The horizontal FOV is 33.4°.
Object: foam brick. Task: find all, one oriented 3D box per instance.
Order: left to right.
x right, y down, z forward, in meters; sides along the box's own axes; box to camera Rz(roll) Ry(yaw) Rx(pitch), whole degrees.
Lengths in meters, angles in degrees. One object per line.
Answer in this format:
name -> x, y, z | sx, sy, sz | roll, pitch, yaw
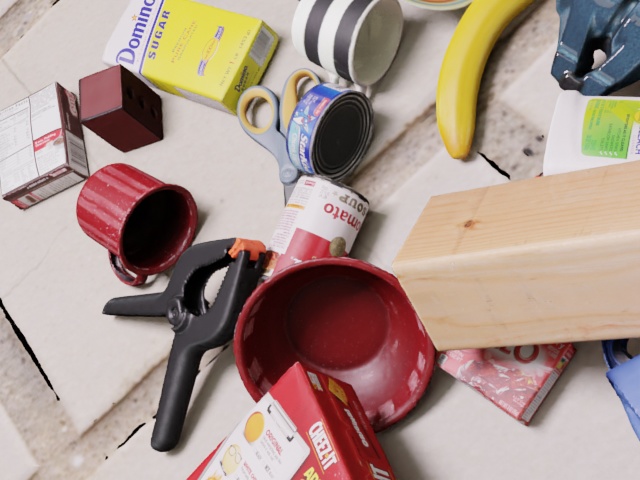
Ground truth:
foam brick -> -0.200, -0.131, 1.074 | 0.051, 0.078, 0.053 | -16, 66, 19

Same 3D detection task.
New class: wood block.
wood block -> 0.169, 0.012, 0.755 | 0.207, 0.090, 0.090 | -8, 34, 38

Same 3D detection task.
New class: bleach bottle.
bleach bottle -> 0.294, -0.062, 0.766 | 0.251, 0.068, 0.102 | 2, 48, 24

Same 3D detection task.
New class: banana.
banana -> 0.145, -0.167, 0.940 | 0.070, 0.037, 0.198 | 28, 85, 32

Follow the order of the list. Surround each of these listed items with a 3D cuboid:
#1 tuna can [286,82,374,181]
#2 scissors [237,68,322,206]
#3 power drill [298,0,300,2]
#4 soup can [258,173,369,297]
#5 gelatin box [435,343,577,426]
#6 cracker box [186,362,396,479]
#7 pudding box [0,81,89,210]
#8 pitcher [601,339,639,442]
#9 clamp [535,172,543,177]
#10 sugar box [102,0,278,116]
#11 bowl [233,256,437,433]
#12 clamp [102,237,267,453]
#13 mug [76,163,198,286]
tuna can -> 0.009, -0.096, 0.951 | 0.034, 0.086, 0.086 | 26, 83, 33
scissors -> -0.045, -0.069, 1.005 | 0.096, 0.016, 0.201 | 6, 75, 21
power drill -> 0.026, -0.327, 1.051 | 0.188, 0.057, 0.184 | -34, 63, 10
soup can -> -0.006, 0.001, 0.931 | 0.069, 0.068, 0.102 | 18, 79, 31
gelatin box -> 0.144, 0.091, 0.843 | 0.089, 0.030, 0.073 | 33, 87, 32
cracker box -> -0.035, 0.227, 0.810 | 0.214, 0.072, 0.164 | -48, 41, 19
pudding box -> -0.299, -0.101, 1.135 | 0.090, 0.039, 0.113 | -24, 60, 17
pitcher -> 0.319, 0.073, 0.710 | 0.243, 0.145, 0.149 | -35, 97, 6
clamp -> 0.254, -0.037, 0.835 | 0.172, 0.039, 0.120 | 23, 72, 32
sugar box -> -0.135, -0.195, 1.086 | 0.176, 0.048, 0.093 | 22, 81, 30
bowl -> 0.013, 0.080, 0.870 | 0.162, 0.055, 0.162 | 1, 110, 4
clamp -> -0.122, 0.063, 0.950 | 0.210, 0.036, 0.165 | -53, 53, 26
mug -> -0.179, -0.013, 1.019 | 0.082, 0.093, 0.117 | 28, 120, 37
